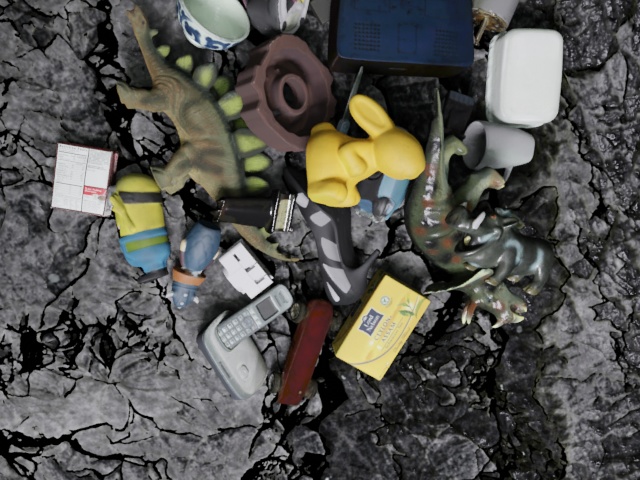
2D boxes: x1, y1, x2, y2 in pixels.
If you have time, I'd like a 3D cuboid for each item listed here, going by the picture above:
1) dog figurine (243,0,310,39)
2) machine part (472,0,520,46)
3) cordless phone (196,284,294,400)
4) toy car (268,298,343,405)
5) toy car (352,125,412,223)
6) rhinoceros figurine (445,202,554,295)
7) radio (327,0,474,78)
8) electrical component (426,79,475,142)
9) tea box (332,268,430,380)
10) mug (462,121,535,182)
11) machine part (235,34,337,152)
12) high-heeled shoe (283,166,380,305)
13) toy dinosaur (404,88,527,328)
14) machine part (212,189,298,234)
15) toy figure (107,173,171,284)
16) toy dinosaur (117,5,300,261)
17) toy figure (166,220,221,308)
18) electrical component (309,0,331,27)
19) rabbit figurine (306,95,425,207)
[{"bbox_3d":[-0.122,-0.433,0.832,0.219,0.108,0.191,30,140,13],"label":"dog figurine"},{"bbox_3d":[0.305,-0.437,0.880,0.079,0.079,0.243,21,95,-7],"label":"machine part"},{"bbox_3d":[-0.111,0.173,0.945,0.184,0.089,0.146,-33,100,-17],"label":"cordless phone"},{"bbox_3d":[-0.030,0.198,0.961,0.089,0.053,0.202,14,99,-27],"label":"toy car"},{"bbox_3d":[0.120,-0.108,0.902,0.103,0.109,0.161,5,100,-39],"label":"toy car"},{"bbox_3d":[0.270,0.009,0.802,0.190,0.073,0.112,22,104,-18],"label":"rhinoceros figurine"},{"bbox_3d":[0.129,-0.339,0.866,0.230,0.073,0.131,-1,92,-13],"label":"radio"},{"bbox_3d":[0.224,-0.218,0.905,0.048,0.075,0.119,16,83,-8],"label":"electrical component"},{"bbox_3d":[0.106,0.148,0.956,0.098,0.068,0.169,29,96,-9],"label":"tea box"},{"bbox_3d":[0.311,-0.148,0.923,0.107,0.081,0.109,-1,94,-14],"label":"mug"},{"bbox_3d":[-0.051,-0.227,0.849,0.179,0.056,0.179,2,88,-44],"label":"machine part"},{"bbox_3d":[-0.002,-0.003,0.940,0.249,0.086,0.145,46,124,8],"label":"high-heeled shoe"},{"bbox_3d":[0.208,-0.028,0.874,0.192,0.131,0.404,-42,115,-6],"label":"toy dinosaur"},{"bbox_3d":[-0.104,-0.046,0.866,0.139,0.039,0.084,-1,117,-24],"label":"machine part"},{"bbox_3d":[-0.293,-0.021,0.893,0.089,0.082,0.180,-19,92,-30],"label":"toy figure"},{"bbox_3d":[-0.179,-0.146,0.874,0.199,0.105,0.470,-23,111,-5],"label":"toy dinosaur"},{"bbox_3d":[-0.216,0.043,0.922,0.064,0.058,0.154,24,101,-1],"label":"toy figure"},{"bbox_3d":[0.019,-0.390,0.891,0.063,0.021,0.094,-31,99,0],"label":"electrical component"},{"bbox_3d":[0.073,-0.129,0.815,0.173,0.121,0.162,-2,79,23],"label":"rabbit figurine"}]
